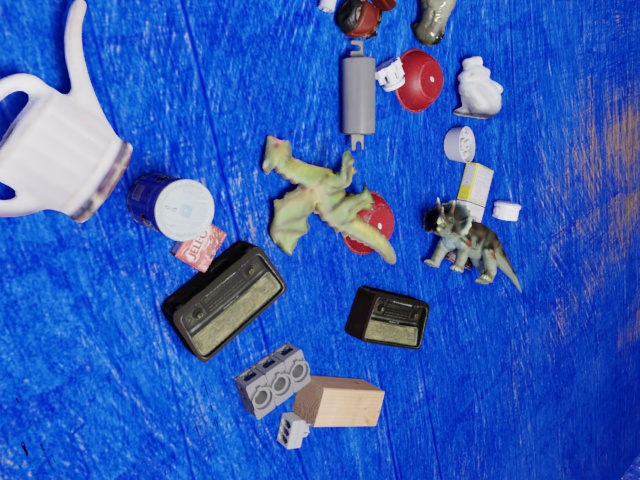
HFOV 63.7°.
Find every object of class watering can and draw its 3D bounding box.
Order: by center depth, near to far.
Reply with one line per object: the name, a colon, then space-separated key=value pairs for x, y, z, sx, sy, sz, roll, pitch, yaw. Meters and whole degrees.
watering can: x=-0.389 y=-0.176 z=0.793 sx=0.221 sy=0.104 sz=0.351 roll=39 pitch=74 yaw=-37

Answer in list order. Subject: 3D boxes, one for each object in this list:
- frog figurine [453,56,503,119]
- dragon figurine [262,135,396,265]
frog figurine: x=0.437 y=-0.414 z=1.401 sx=0.137 sy=0.124 sz=0.157 roll=-1 pitch=112 yaw=-19
dragon figurine: x=0.003 y=-0.057 z=1.133 sx=0.243 sy=0.124 sz=0.404 roll=-28 pitch=111 yaw=-4
